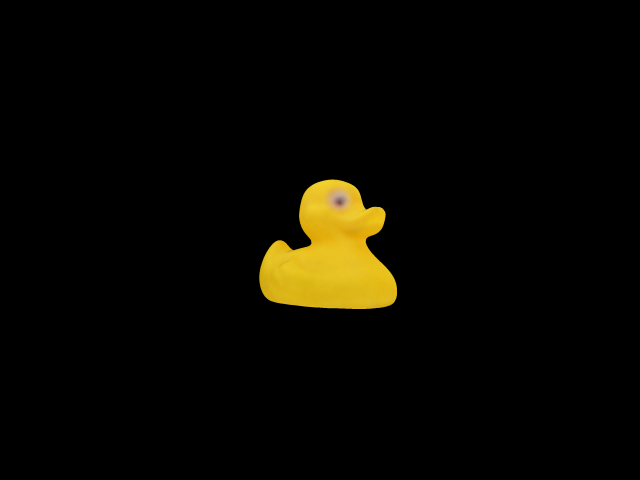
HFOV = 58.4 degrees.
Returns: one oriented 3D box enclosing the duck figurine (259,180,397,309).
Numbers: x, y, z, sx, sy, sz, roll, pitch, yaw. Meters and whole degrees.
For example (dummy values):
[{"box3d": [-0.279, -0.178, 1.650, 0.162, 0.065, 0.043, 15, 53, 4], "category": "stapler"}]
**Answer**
[{"box3d": [0.004, 0.001, 0.400, 0.104, 0.086, 0.078, 0, 0, 38], "category": "duck figurine"}]
